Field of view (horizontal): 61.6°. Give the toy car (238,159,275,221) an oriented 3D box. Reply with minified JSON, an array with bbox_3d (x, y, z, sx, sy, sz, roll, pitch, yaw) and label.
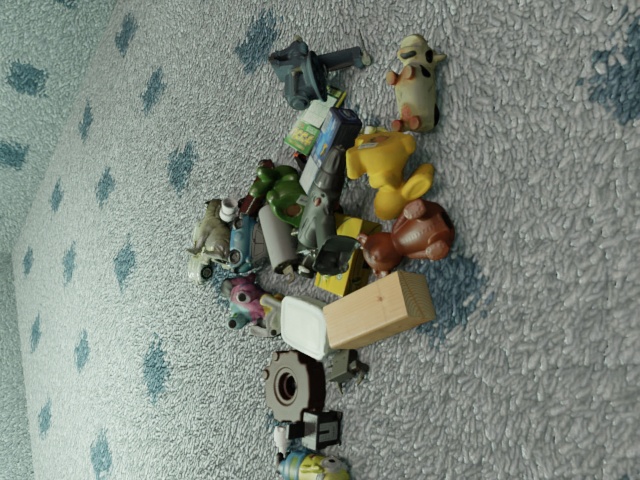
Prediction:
[{"bbox_3d":[-0.165,-0.126,1.448,0.202,0.053,0.089,-57,36,28],"label":"toy car"}]

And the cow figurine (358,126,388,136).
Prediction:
[{"bbox_3d":[0.109,-0.196,1.155,0.168,0.068,0.098,21,103,51],"label":"cow figurine"}]

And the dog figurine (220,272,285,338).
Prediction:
[{"bbox_3d":[-0.161,0.152,1.358,0.219,0.191,0.108,-111,37,-76],"label":"dog figurine"}]

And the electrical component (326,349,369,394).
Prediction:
[{"bbox_3d":[0.055,0.274,1.135,0.102,0.045,0.078,-39,27,32],"label":"electrical component"}]

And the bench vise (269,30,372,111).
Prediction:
[{"bbox_3d":[0.003,-0.412,1.275,0.241,0.128,0.224,-12,48,16],"label":"bench vise"}]

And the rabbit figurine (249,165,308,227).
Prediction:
[{"bbox_3d":[-0.090,-0.121,1.314,0.170,0.159,0.121,-110,37,-50],"label":"rabbit figurine"}]

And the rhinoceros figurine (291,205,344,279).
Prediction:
[{"bbox_3d":[-0.003,-0.004,1.239,0.112,0.073,0.190,33,104,35],"label":"rhinoceros figurine"}]

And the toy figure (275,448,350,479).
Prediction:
[{"bbox_3d":[-0.015,0.493,1.136,0.180,0.082,0.089,-8,95,39],"label":"toy figure"}]

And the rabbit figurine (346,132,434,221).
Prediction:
[{"bbox_3d":[0.143,-0.122,1.058,0.162,0.122,0.173,-5,114,13],"label":"rabbit figurine"}]

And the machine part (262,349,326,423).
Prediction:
[{"bbox_3d":[-0.062,0.335,1.237,0.179,0.056,0.179,-10,75,45],"label":"machine part"}]

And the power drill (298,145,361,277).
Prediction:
[{"bbox_3d":[0.017,-0.047,1.073,0.207,0.086,0.231,-110,34,-43],"label":"power drill"}]

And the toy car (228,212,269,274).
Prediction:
[{"bbox_3d":[-0.177,0.012,1.396,0.103,0.109,0.161,6,87,5],"label":"toy car"}]

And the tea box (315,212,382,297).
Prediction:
[{"bbox_3d":[0.060,0.033,1.160,0.098,0.068,0.169,16,93,49],"label":"tea box"}]

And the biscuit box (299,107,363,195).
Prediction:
[{"bbox_3d":[0.022,-0.187,1.170,0.059,0.063,0.202,59,137,37],"label":"biscuit box"}]

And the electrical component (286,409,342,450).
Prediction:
[{"bbox_3d":[-0.011,0.395,1.122,0.048,0.119,0.075,-5,75,47],"label":"electrical component"}]

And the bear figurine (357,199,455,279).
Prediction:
[{"bbox_3d":[0.150,0.004,1.016,0.196,0.132,0.120,-27,87,27],"label":"bear figurine"}]

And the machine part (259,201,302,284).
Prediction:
[{"bbox_3d":[-0.098,-0.005,1.332,0.079,0.079,0.243,-40,54,35],"label":"machine part"}]

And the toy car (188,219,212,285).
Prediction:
[{"bbox_3d":[-0.357,0.036,1.618,0.074,0.056,0.201,6,86,48],"label":"toy car"}]

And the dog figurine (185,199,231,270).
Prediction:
[{"bbox_3d":[-0.272,-0.026,1.522,0.173,0.121,0.190,13,72,16],"label":"dog figurine"}]

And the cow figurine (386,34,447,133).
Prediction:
[{"bbox_3d":[0.196,-0.309,1.062,0.086,0.127,0.194,-5,92,47],"label":"cow figurine"}]
